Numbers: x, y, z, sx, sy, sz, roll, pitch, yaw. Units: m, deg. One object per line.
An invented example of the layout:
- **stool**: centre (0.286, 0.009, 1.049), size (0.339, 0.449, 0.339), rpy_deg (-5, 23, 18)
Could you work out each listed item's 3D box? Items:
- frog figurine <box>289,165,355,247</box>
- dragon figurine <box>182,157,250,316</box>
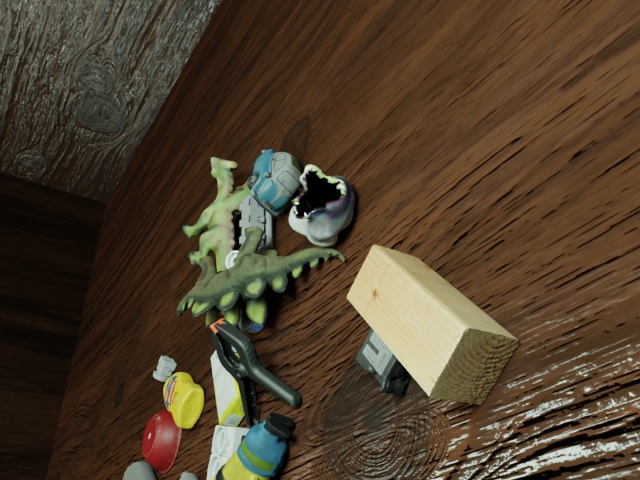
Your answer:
- **frog figurine**: centre (0.003, -0.048, 0.948), size (0.156, 0.123, 0.140), rpy_deg (89, 172, -62)
- **dragon figurine**: centre (-0.220, -0.043, 1.287), size (0.239, 0.121, 0.418), rpy_deg (-44, 53, 27)
